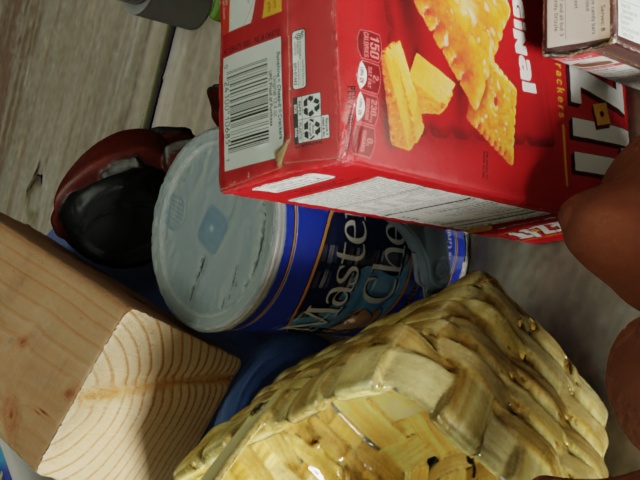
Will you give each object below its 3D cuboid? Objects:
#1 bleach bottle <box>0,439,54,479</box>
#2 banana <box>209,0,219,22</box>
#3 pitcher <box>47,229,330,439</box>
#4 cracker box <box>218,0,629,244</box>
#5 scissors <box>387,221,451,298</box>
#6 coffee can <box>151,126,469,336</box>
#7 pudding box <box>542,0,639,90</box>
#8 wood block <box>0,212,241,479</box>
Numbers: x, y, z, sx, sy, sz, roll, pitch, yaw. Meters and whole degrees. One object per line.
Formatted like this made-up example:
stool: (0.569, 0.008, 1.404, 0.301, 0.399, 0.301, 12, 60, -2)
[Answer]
bleach bottle: (-0.243, 0.214, 0.867, 0.251, 0.067, 0.103, 47, 119, 43)
banana: (-0.081, -0.259, 0.769, 0.070, 0.037, 0.198, -30, 64, 41)
pitcher: (-0.097, 0.091, 0.684, 0.243, 0.149, 0.145, 17, 69, 44)
cracker box: (0.055, -0.091, 0.466, 0.072, 0.213, 0.164, -10, 78, 44)
scissors: (0.044, 0.009, 0.533, 0.016, 0.096, 0.202, 8, 99, 44)
coffee can: (-0.004, 0.001, 0.573, 0.103, 0.140, 0.103, -9, 78, 47)
pudding box: (0.137, -0.129, 0.473, 0.039, 0.089, 0.113, -6, 81, 46)
wood block: (-0.155, 0.052, 0.595, 0.206, 0.090, 0.090, 25, 85, 42)
